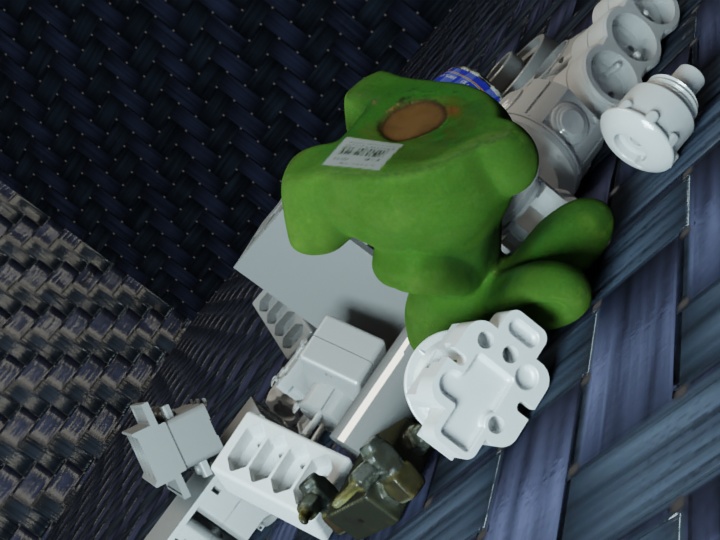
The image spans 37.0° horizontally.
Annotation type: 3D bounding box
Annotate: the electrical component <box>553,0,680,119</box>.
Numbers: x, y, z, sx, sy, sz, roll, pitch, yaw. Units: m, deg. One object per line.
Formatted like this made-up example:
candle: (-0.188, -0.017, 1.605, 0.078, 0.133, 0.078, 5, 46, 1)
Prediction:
electrical component: (0.177, -0.151, 0.785, 0.138, 0.052, 0.074, -58, 10, -32)

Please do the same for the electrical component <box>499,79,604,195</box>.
electrical component: (0.121, -0.085, 0.731, 0.051, 0.080, 0.080, -51, 7, -25)

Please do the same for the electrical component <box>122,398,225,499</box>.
electrical component: (-0.151, 0.138, 0.872, 0.063, 0.078, 0.121, -25, 0, -18)

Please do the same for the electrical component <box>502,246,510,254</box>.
electrical component: (0.090, -0.043, 0.821, 0.100, 0.048, 0.099, -40, 15, 53)

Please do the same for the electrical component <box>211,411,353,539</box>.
electrical component: (-0.044, 0.145, 0.720, 0.047, 0.083, 0.075, -57, -29, -24)

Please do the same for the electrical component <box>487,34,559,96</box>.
electrical component: (0.146, -0.162, 0.968, 0.108, 0.060, 0.108, -51, 9, 11)

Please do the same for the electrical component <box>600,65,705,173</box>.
electrical component: (0.170, -0.089, 0.607, 0.062, 0.048, 0.048, -48, 7, -16)

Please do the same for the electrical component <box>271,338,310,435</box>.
electrical component: (-0.034, 0.093, 0.880, 0.081, 0.064, 0.042, -53, 7, 0)

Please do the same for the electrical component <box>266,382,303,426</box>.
electrical component: (-0.057, 0.110, 0.999, 0.043, 0.043, 0.062, -43, 11, 47)

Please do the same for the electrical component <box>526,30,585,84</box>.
electrical component: (0.162, -0.143, 0.856, 0.077, 0.044, 0.079, -41, 14, 52)

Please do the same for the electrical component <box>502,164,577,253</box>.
electrical component: (0.106, -0.033, 0.667, 0.058, 0.057, 0.078, -51, 9, 12)

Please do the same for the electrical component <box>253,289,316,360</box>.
electrical component: (-0.063, 0.053, 1.193, 0.076, 0.083, 0.047, 3, -45, -52)

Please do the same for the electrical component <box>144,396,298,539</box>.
electrical component: (-0.118, 0.203, 0.884, 0.186, 0.060, 0.105, -53, 9, -5)

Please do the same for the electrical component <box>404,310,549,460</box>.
electrical component: (0.056, 0.059, 0.559, 0.078, 0.058, 0.057, -55, 11, -15)

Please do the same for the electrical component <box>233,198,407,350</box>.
electrical component: (0.000, 0.000, 0.780, 0.089, 0.150, 0.061, -45, 12, 41)

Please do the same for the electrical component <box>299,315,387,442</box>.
electrical component: (-0.017, 0.088, 0.742, 0.075, 0.047, 0.083, -57, -23, -24)
